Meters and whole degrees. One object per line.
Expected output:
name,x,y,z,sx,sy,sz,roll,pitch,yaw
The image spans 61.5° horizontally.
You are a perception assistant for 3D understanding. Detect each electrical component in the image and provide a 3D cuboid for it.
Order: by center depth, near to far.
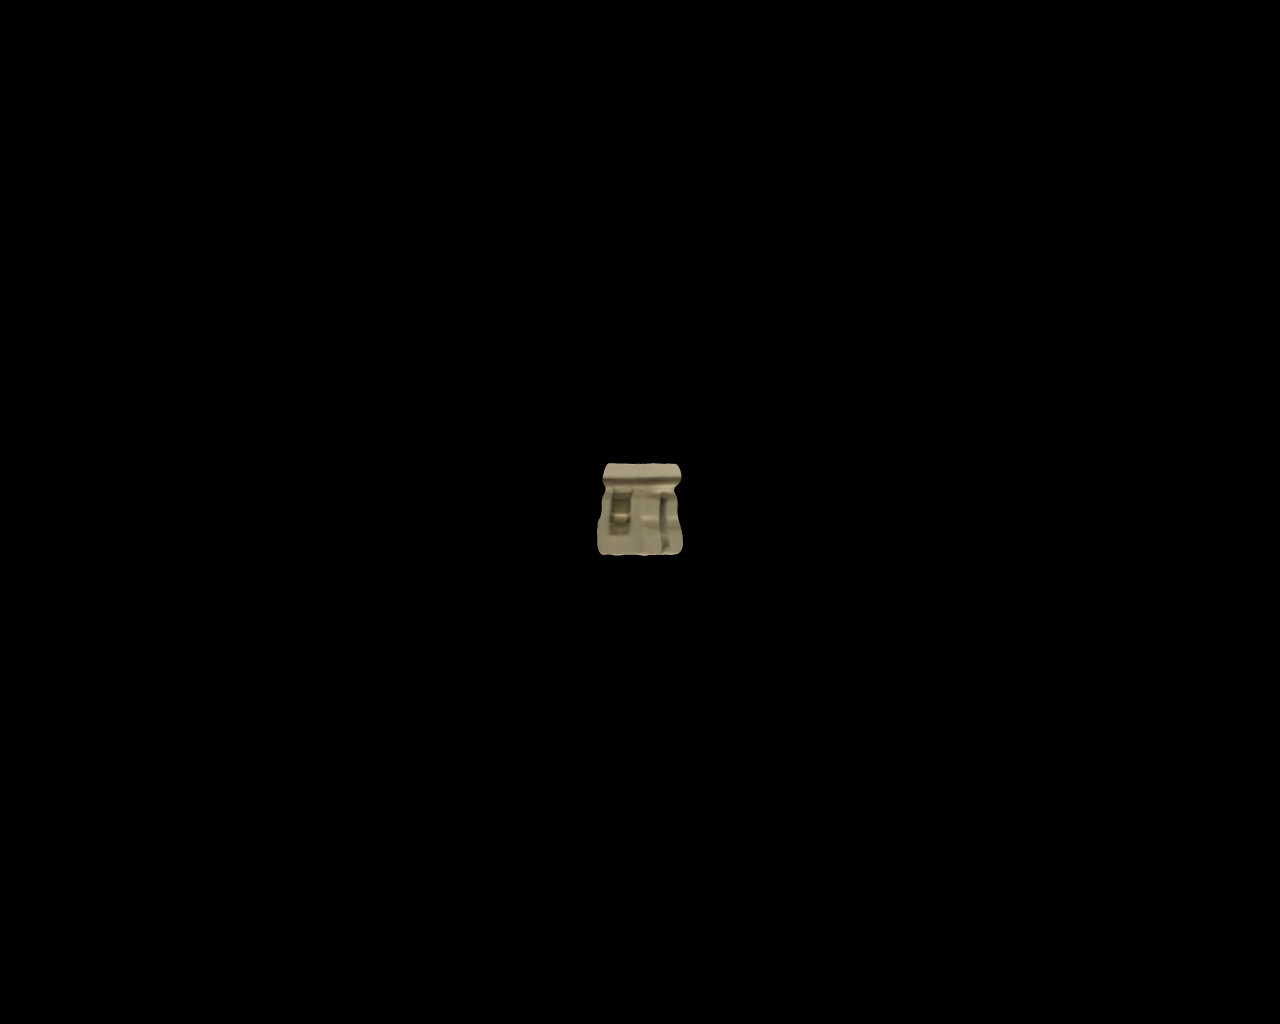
electrical component,0.001,-0.003,0.650,0.048,0.055,0.066,0,0,32
